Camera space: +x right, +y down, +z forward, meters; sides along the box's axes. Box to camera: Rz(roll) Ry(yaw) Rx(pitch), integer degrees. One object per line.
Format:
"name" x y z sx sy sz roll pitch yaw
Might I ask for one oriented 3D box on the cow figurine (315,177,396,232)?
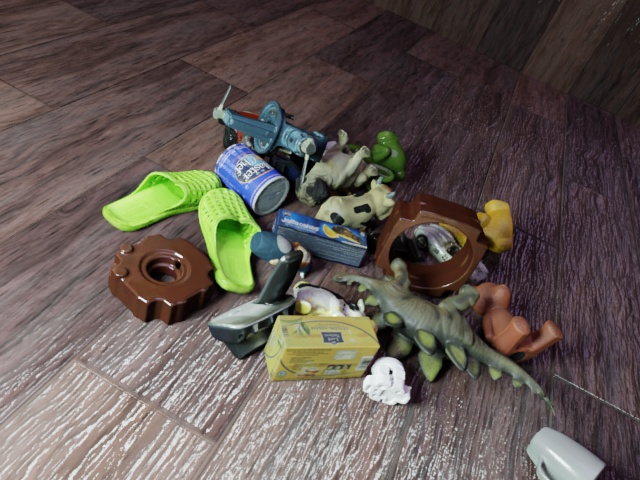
"cow figurine" 0.090 -0.074 1.227 0.195 0.127 0.086 -9 51 -31

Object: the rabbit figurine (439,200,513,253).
"rabbit figurine" 0.382 -0.014 1.334 0.173 0.121 0.162 10 47 6

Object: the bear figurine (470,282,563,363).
"bear figurine" 0.386 0.148 1.109 0.120 0.132 0.196 12 45 -19

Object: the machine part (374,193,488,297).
"machine part" 0.230 0.012 1.131 0.201 0.200 0.087 18 35 -5

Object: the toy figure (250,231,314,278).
"toy figure" -0.066 0.029 1.053 0.154 0.058 0.064 24 75 -38

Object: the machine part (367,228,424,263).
"machine part" 0.170 0.013 1.235 0.139 0.039 0.084 12 44 -15

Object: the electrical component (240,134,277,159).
"electrical component" -0.146 -0.228 1.286 0.102 0.045 0.078 14 57 -36

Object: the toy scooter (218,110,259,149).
"toy scooter" -0.186 -0.281 1.384 0.135 0.075 0.184 5 36 -22

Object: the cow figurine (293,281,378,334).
"cow figurine" 0.026 0.133 1.000 0.167 0.068 0.098 19 32 -6

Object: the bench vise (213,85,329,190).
"bench vise" -0.110 -0.233 1.160 0.240 0.128 0.224 13 28 -30

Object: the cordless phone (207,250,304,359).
"cordless phone" -0.096 0.097 0.885 0.146 0.184 0.089 -21 59 -42

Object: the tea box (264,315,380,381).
"tea box" 0.002 0.181 0.903 0.169 0.098 0.068 6 41 -23

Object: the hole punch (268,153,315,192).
"hole punch" -0.068 -0.174 1.316 0.115 0.092 0.142 45 27 -25

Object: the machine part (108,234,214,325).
"machine part" -0.274 0.064 0.942 0.179 0.056 0.179 14 38 -12

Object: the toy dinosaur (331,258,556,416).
"toy dinosaur" 0.227 0.172 1.027 0.472 0.105 0.198 23 44 15

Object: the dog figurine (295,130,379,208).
"dog figurine" 0.029 -0.138 1.269 0.190 0.172 0.121 -46 55 -7

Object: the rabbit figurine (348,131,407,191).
"rabbit figurine" 0.135 -0.196 1.413 0.170 0.121 0.159 -1 61 -34

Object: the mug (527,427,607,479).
"mug" 0.396 0.372 0.891 0.109 0.080 0.107 -19 42 -34

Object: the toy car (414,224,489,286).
"toy car" 0.305 0.030 1.263 0.073 0.056 0.202 -15 52 -38

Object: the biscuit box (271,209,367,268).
"biscuit box" -0.002 -0.003 1.149 0.203 0.062 0.059 15 37 -10
